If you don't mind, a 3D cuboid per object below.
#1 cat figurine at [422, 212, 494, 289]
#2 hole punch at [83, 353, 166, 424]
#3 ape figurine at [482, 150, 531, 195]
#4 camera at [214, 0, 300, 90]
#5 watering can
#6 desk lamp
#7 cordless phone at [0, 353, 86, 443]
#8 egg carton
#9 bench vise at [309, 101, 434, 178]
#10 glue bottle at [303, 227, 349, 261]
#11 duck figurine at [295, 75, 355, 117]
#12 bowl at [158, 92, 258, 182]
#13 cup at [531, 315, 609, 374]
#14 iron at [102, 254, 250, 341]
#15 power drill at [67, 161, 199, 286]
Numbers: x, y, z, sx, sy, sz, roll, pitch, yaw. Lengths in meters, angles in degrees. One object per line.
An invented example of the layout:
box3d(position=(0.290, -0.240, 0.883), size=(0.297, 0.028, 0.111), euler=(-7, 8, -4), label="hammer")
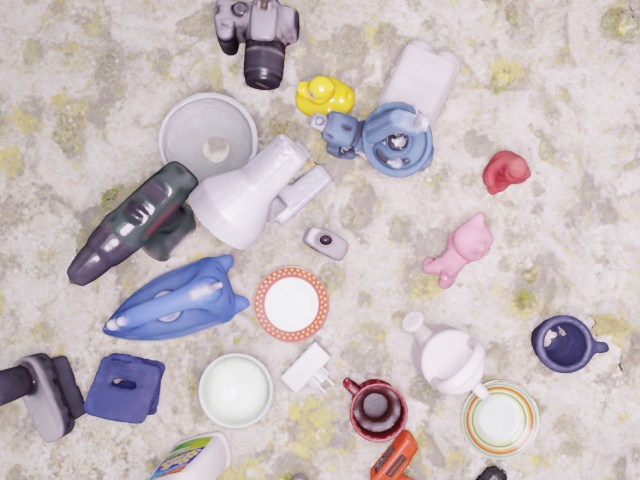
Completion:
box3d(position=(0.234, 0.020, 0.940), size=(0.067, 0.117, 0.128), euler=(40, 88, 3), label="cat figurine")
box3d(position=(-0.321, 0.242, 0.943), size=(0.108, 0.091, 0.101), euler=(10, 87, 1), label="hole punch")
box3d(position=(0.318, -0.117, 0.960), size=(0.078, 0.092, 0.076), euler=(10, 87, 1), label="ape figurine")
box3d(position=(-0.110, -0.333, 0.971), size=(0.143, 0.101, 0.137), euler=(4, 87, 1), label="camera")
box3d(position=(0.197, 0.185, 0.892), size=(0.173, 0.194, 0.101), euler=(23, 87, 2), label="watering can")
box3d(position=(-0.088, -0.083, 0.900), size=(0.203, 0.213, 0.118), euler=(-42, 87, -2), label="desk lamp")
box3d(position=(-0.458, 0.257, 0.896), size=(0.094, 0.185, 0.147), euler=(-28, 87, -1), label="cordless phone")
box3d(position=(0.168, -0.265, 0.981), size=(0.107, 0.069, 0.150), euler=(24, 87, 2), label="egg carton")
box3d(position=(0.088, -0.159, 0.900), size=(0.207, 0.219, 0.121), euler=(-4, 86, 0), label="bench vise")
box3d(position=(0.008, 0.003, 0.914), size=(0.078, 0.173, 0.037), euler=(23, 87, 2), label="glue bottle")
box3d(position=(0.008, -0.249, 0.973), size=(0.104, 0.086, 0.077), euler=(5, 87, 1), label="duck figurine")
box3d(position=(-0.183, -0.160, 0.974), size=(0.167, 0.074, 0.167), euler=(0, 87, 0), label="bowl")
box3d(position=(0.399, 0.168, 0.941), size=(0.117, 0.095, 0.092), euler=(4, 87, 1), label="cup")
box3d(position=(-0.253, 0.110, 0.926), size=(0.258, 0.141, 0.119), euler=(-21, 87, -1), label="iron")
box3d(position=(-0.273, -0.018, 0.900), size=(0.075, 0.208, 0.230), euler=(40, 88, 3), label="power drill")
